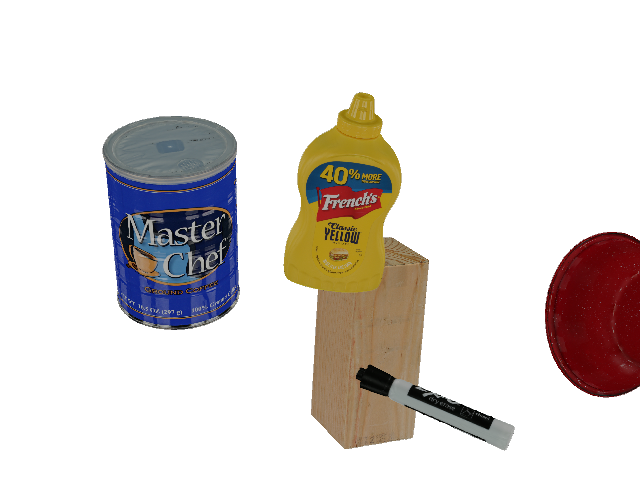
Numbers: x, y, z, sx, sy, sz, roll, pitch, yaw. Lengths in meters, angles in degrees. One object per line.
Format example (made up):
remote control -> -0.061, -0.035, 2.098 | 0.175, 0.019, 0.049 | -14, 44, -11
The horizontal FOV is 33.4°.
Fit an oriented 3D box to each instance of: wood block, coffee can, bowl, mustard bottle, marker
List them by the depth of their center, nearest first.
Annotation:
marker -> 0.082, 0.120, 0.779 | 0.121, 0.020, 0.020 | 22, 7, 17
coffee can -> -0.117, -0.015, 0.854 | 0.103, 0.140, 0.103 | 1, 32, -1
mustard bottle -> 0.025, -0.046, 0.995 | 0.096, 0.192, 0.058 | 8, 28, -4
bowl -> 0.294, 0.072, 1.015 | 0.161, 0.162, 0.055 | 0, 0, -27
wood block -> 0.052, 0.110, 1.163 | 0.090, 0.206, 0.091 | -5, 19, -24
